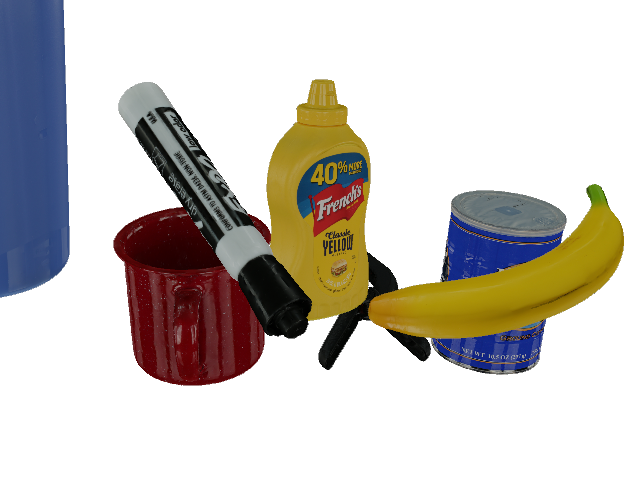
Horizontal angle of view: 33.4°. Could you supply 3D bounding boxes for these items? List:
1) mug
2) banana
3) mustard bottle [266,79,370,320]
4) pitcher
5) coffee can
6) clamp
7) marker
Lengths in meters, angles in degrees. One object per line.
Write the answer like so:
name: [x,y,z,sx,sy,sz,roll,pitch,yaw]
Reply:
mug: [-0.075,0.039,0.638,0.093,0.081,0.117,-2,26,-4]
banana: [0.127,0.025,0.679,0.197,0.037,0.070,-24,38,-23]
mustard bottle: [-0.001,-0.035,0.871,0.096,0.192,0.058,-12,21,-39]
pitcher: [-0.231,-0.085,0.677,0.149,0.243,0.145,-4,26,-10]
coffee can: [0.161,0.036,0.976,0.103,0.140,0.103,5,21,-2]
clamp: [0.061,0.076,1.192,0.120,0.171,0.039,5,-43,-2]
marker: [-0.039,-0.012,0.382,0.020,0.020,0.121,0,44,-46]
